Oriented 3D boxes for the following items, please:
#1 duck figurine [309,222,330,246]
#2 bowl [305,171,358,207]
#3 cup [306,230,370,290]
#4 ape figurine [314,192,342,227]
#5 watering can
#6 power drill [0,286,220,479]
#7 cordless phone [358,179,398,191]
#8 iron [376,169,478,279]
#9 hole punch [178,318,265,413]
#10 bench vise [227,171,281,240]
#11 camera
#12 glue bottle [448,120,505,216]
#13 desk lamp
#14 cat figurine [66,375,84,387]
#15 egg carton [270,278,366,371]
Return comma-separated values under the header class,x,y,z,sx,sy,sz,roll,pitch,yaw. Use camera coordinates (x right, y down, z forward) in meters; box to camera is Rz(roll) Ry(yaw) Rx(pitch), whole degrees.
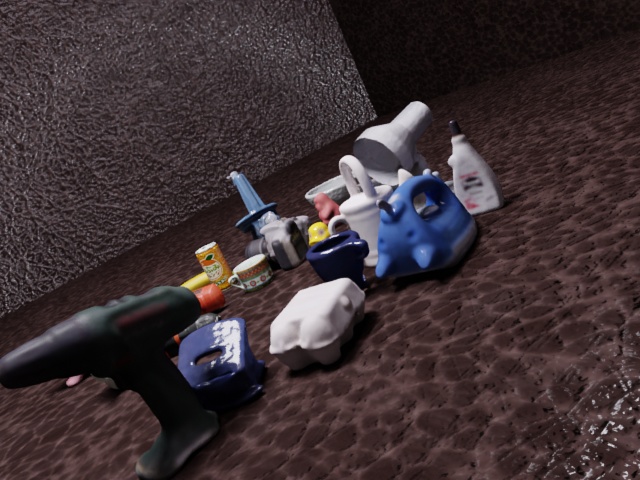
class,x,y,z,sx,sy,sz,roll,pitch,yaw
duck figurine,0.010,0.004,1.133,0.077,0.086,0.105,-18,15,28
bowl,0.047,-0.125,1.589,0.167,0.075,0.167,-24,13,6
cup,0.045,0.042,0.903,0.117,0.095,0.092,-10,20,48
ape figurine,0.016,-0.074,1.411,0.076,0.092,0.078,-21,14,18
watering can,0.092,-0.063,1.007,0.173,0.194,0.100,-33,16,-31
power drill,-0.212,0.163,0.655,0.075,0.208,0.230,-12,18,42
cordless phone,0.134,-0.156,1.311,0.147,0.185,0.094,-15,17,37
iron,0.168,-0.042,0.907,0.118,0.141,0.259,-14,17,38
hole punch,-0.135,0.167,0.758,0.108,0.091,0.101,-23,14,10
bench vise,-0.150,-0.081,1.458,0.122,0.220,0.206,-34,16,-34
camera,-0.096,0.005,1.287,0.136,0.101,0.143,-18,15,29
glue bottle,0.260,-0.128,1.003,0.078,0.173,0.037,-18,15,28
desk lamp,0.189,-0.159,1.160,0.204,0.214,0.117,-33,15,-29
cat figurine,-0.490,0.221,1.130,0.128,0.118,0.067,-25,13,-1
egg carton,0.001,0.111,0.776,0.107,0.069,0.150,-18,15,28
